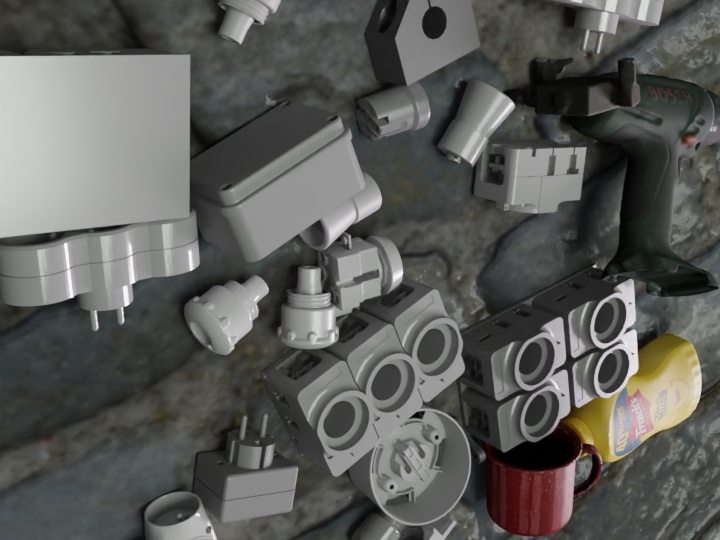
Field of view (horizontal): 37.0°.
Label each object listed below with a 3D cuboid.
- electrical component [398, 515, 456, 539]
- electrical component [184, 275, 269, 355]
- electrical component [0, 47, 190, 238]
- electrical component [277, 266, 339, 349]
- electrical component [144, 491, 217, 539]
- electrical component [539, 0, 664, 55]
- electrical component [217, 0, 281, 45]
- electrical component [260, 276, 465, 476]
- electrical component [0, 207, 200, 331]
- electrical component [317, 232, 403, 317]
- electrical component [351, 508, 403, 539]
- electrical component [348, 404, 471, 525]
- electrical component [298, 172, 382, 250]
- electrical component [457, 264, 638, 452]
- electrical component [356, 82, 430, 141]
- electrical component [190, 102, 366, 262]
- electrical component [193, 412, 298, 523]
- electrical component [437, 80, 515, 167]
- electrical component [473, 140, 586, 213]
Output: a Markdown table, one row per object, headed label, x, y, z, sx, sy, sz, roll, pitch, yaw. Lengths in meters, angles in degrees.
| label | x | y | z | sx | sy | sz | roll | pitch | yaw |
| --- | --- | --- | --- | --- | --- | --- | --- | --- | --- |
| electrical component | 0.055 | 0.258 | 0.982 | 0.081 | 0.042 | 0.063 | -51 | 132 | -13 |
| electrical component | -0.095 | 0.028 | 0.791 | 0.062 | 0.048 | 0.048 | -41 | 126 | -28 |
| electrical component | -0.202 | -0.081 | 0.661 | 0.186 | 0.060 | 0.105 | -9 | 110 | -36 |
| electrical component | -0.040 | 0.028 | 0.834 | 0.048 | 0.048 | 0.062 | -5 | 101 | -37 |
| electrical component | -0.149 | 0.219 | 0.810 | 0.079 | 0.044 | 0.077 | -24 | 118 | -30 |
| electrical component | 0.208 | -0.226 | 0.937 | 0.138 | 0.052 | 0.073 | 2 | 103 | -38 |
| electrical component | -0.077 | -0.186 | 0.736 | 0.043 | 0.043 | 0.062 | 23 | 91 | -40 |
| electrical component | 0.008 | 0.084 | 0.876 | 0.150 | 0.062 | 0.089 | -36 | 123 | -24 |
| electrical component | -0.172 | 0.004 | 0.717 | 0.138 | 0.052 | 0.073 | -14 | 113 | -34 |
| electrical component | 0.000 | 0.000 | 0.854 | 0.055 | 0.048 | 0.066 | -15 | 113 | -25 |
| electrical component | 0.022 | 0.225 | 0.951 | 0.061 | 0.035 | 0.035 | -49 | 128 | -19 |
| electrical component | 0.041 | 0.162 | 0.925 | 0.099 | 0.064 | 0.099 | -13 | 112 | -34 |
| electrical component | -0.016 | -0.049 | 0.830 | 0.065 | 0.044 | 0.044 | -33 | 122 | -31 |
| electrical component | 0.181 | 0.081 | 1.010 | 0.186 | 0.060 | 0.105 | -24 | 118 | -30 |
| electrical component | 0.025 | -0.124 | 0.838 | 0.046 | 0.040 | 0.040 | -23 | 117 | -25 |
| electrical component | -0.063 | -0.065 | 0.763 | 0.113 | 0.078 | 0.057 | -36 | 126 | -24 |
| electrical component | -0.086 | 0.147 | 0.832 | 0.066 | 0.047 | 0.076 | 0 | 105 | -38 |
| electrical component | 0.093 | -0.119 | 0.892 | 0.044 | 0.044 | 0.065 | 31 | 89 | -40 |
| electrical component | 0.148 | -0.082 | 0.938 | 0.089 | 0.050 | 0.055 | -6 | 107 | -36 |
